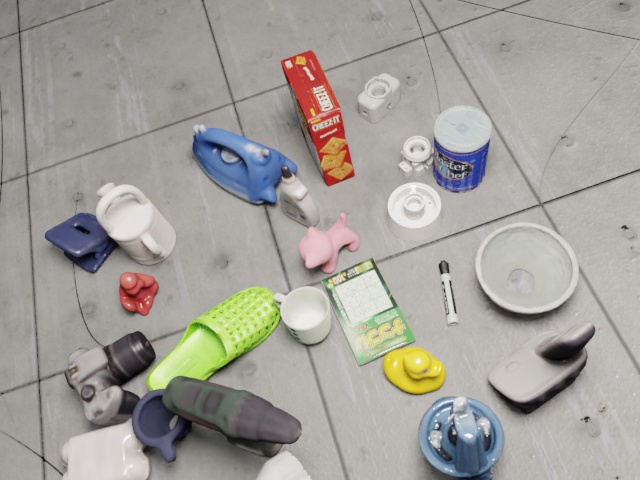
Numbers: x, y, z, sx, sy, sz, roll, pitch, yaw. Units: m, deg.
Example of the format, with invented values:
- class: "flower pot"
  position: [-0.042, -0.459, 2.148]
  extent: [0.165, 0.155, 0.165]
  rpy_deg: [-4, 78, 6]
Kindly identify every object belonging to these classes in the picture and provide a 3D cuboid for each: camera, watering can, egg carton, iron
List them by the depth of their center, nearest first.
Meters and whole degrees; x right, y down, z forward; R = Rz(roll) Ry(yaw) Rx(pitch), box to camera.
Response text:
- class: "egg carton"
  position: [-0.355, 0.367, 0.950]
  extent: [0.150, 0.069, 0.107]
  rpy_deg: [-16, 61, 2]
- class: "camera"
  position: [-0.359, 0.230, 1.003]
  extent: [0.137, 0.101, 0.143]
  rpy_deg: [-33, 62, -8]
- class: "watering can"
  position: [-0.363, -0.040, 1.090]
  extent: [0.172, 0.194, 0.101]
  rpy_deg: [21, 68, 19]
- class: "iron"
  position: [-0.181, -0.178, 1.160]
  extent: [0.257, 0.142, 0.119]
  rpy_deg: [25, 70, 21]

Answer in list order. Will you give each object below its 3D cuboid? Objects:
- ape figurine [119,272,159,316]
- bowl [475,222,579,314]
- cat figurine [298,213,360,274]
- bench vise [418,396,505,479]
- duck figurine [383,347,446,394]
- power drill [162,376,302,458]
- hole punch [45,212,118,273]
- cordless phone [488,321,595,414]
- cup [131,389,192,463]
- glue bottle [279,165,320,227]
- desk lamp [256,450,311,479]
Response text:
- class: "ape figurine"
  position: [-0.349, 0.091, 1.079]
  extent: [0.078, 0.092, 0.076]
  rpy_deg: [-33, 62, -8]
- class: "bowl"
  position: [0.349, 0.059, 0.984]
  extent: [0.167, 0.075, 0.167]
  rpy_deg: [-4, 62, 8]
- class: "cat figurine"
  position: [0.010, 0.004, 1.047]
  extent: [0.067, 0.118, 0.128]
  rpy_deg: [37, 74, 25]
- class: "bench vise"
  position: [0.219, 0.302, 0.798]
  extent: [0.121, 0.220, 0.207]
  rpy_deg: [-31, 62, -7]
- class: "duck figurine"
  position: [0.153, 0.205, 0.936]
  extent: [0.104, 0.086, 0.077]
  rpy_deg: [11, 65, 15]
- class: "power drill"
  position: [-0.117, 0.274, 0.877]
  extent: [0.229, 0.209, 0.076]
  rpy_deg: [12, 66, 16]
- class: "hole punch"
  position: [-0.477, -0.007, 1.152]
  extent: [0.108, 0.091, 0.101]
  rpy_deg: [26, 70, 21]
- class: "cordless phone"
  position: [0.335, 0.181, 0.860]
  extent: [0.148, 0.185, 0.094]
  rpy_deg: [-36, 63, -9]
- class: "cup"
  position: [-0.246, 0.312, 0.945]
  extent: [0.091, 0.095, 0.117]
  rpy_deg: [-24, 61, -3]
- class: "glue bottle"
  position: [-0.047, -0.087, 1.072]
  extent: [0.078, 0.173, 0.037]
  rpy_deg: [30, 71, 22]
- class: "desk lamp"
  position: [-0.079, 0.404, 0.800]
  extent: [0.203, 0.214, 0.117]
  rpy_deg: [-36, 63, -9]
